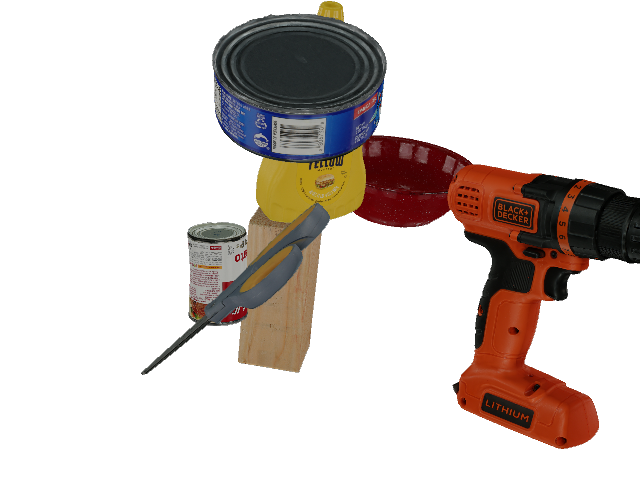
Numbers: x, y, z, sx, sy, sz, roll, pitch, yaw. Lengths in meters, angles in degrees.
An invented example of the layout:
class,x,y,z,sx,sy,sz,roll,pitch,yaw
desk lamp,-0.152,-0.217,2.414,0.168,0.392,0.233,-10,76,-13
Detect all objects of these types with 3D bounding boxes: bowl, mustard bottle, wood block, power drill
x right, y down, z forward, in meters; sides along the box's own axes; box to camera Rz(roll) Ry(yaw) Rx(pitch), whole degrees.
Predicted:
class,x,y,z,sx,sy,sz,roll,pitch,yaw
bowl,0.078,-0.056,1.098,0.162,0.055,0.162,5,24,-3
mustard bottle,-0.001,-0.109,0.905,0.096,0.192,0.058,-7,35,-21
wood block,-0.055,0.064,1.469,0.090,0.206,0.090,9,21,6
power drill,0.167,0.047,0.755,0.057,0.188,0.185,-11,21,-43

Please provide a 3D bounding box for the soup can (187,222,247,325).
class,x,y,z,sx,sy,sz,roll,pitch,yaw
soup can,-0.116,0.037,1.205,0.068,0.102,0.068,1,18,0

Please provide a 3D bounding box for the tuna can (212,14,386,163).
class,x,y,z,sx,sy,sz,roll,pitch,yaw
tuna can,-0.011,-0.077,0.533,0.086,0.034,0.086,2,43,-2

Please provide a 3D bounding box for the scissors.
class,x,y,z,sx,sy,sz,roll,pitch,yaw
scissors,-0.068,0.050,0.743,0.202,0.016,0.096,-44,11,16
